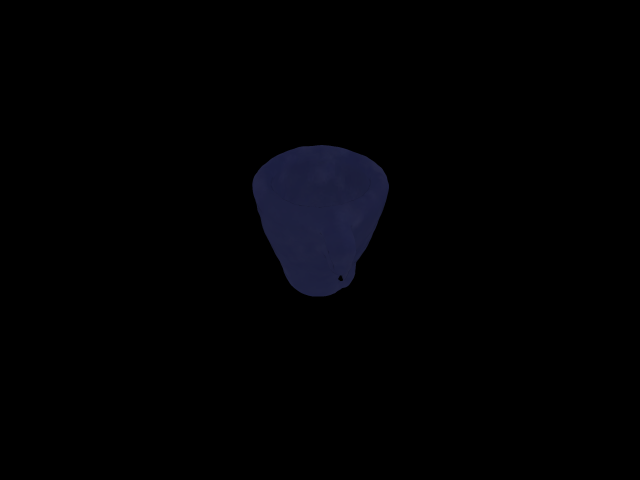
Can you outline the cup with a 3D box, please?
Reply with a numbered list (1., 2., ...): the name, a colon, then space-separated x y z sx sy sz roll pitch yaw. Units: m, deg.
1. cup: 0.004 0.001 0.400 0.092 0.095 0.117 -8 39 -10
